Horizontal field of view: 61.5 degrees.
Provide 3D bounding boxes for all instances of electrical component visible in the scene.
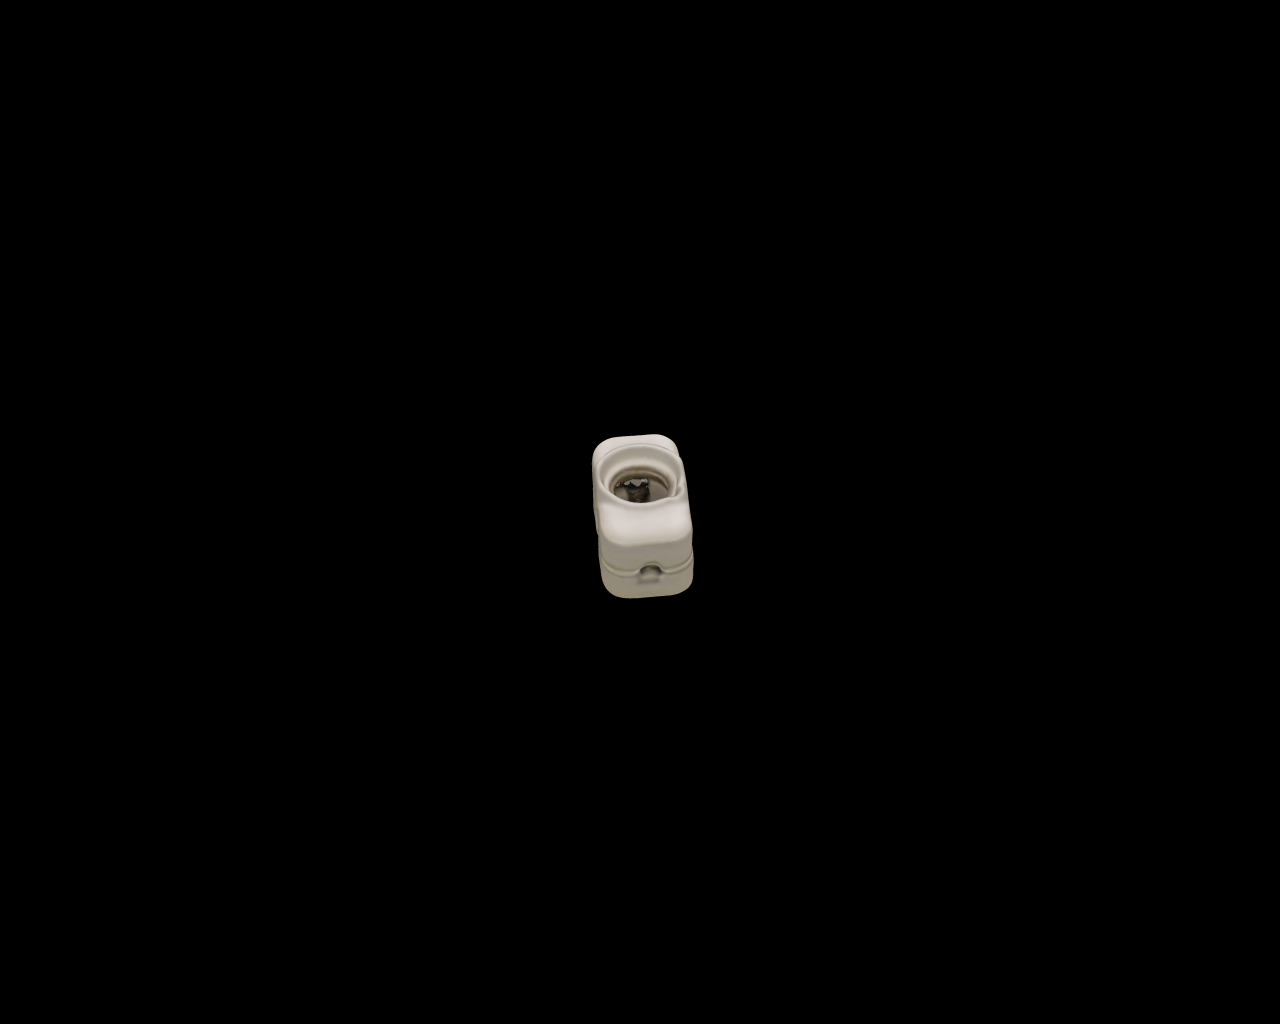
[{"bbox_3d":[0.001,-0.003,0.650,0.054,0.059,0.095,-4,44,-4],"label":"electrical component"}]
